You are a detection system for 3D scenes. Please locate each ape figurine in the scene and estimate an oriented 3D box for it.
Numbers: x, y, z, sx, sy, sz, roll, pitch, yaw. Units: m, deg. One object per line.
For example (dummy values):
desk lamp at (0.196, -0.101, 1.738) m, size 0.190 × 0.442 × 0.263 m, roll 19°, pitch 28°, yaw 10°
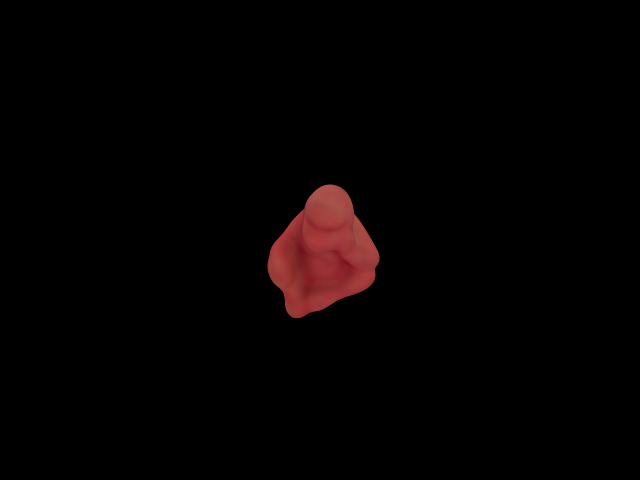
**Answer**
ape figurine at (0.004, 0.001, 0.400) m, size 0.077 × 0.092 × 0.076 m, roll 11°, pitch 47°, yaw 11°
